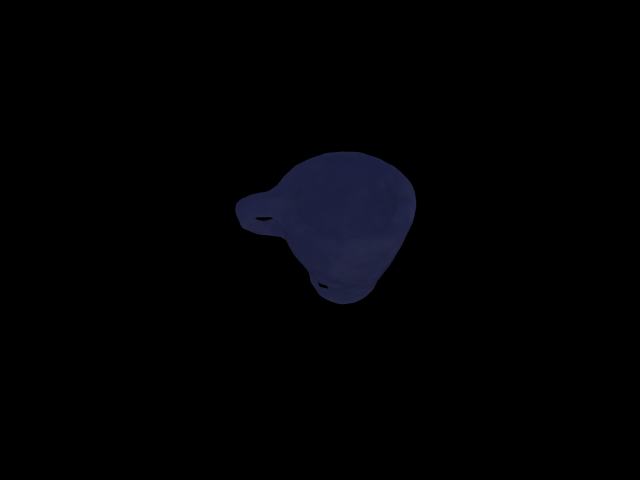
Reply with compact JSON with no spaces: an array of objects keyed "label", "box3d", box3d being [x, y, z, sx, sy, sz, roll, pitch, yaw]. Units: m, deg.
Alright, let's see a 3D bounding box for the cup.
[{"label":"cup","box3d":[0.004,0.001,0.400,0.117,0.095,0.091,-2,50,-2]}]
